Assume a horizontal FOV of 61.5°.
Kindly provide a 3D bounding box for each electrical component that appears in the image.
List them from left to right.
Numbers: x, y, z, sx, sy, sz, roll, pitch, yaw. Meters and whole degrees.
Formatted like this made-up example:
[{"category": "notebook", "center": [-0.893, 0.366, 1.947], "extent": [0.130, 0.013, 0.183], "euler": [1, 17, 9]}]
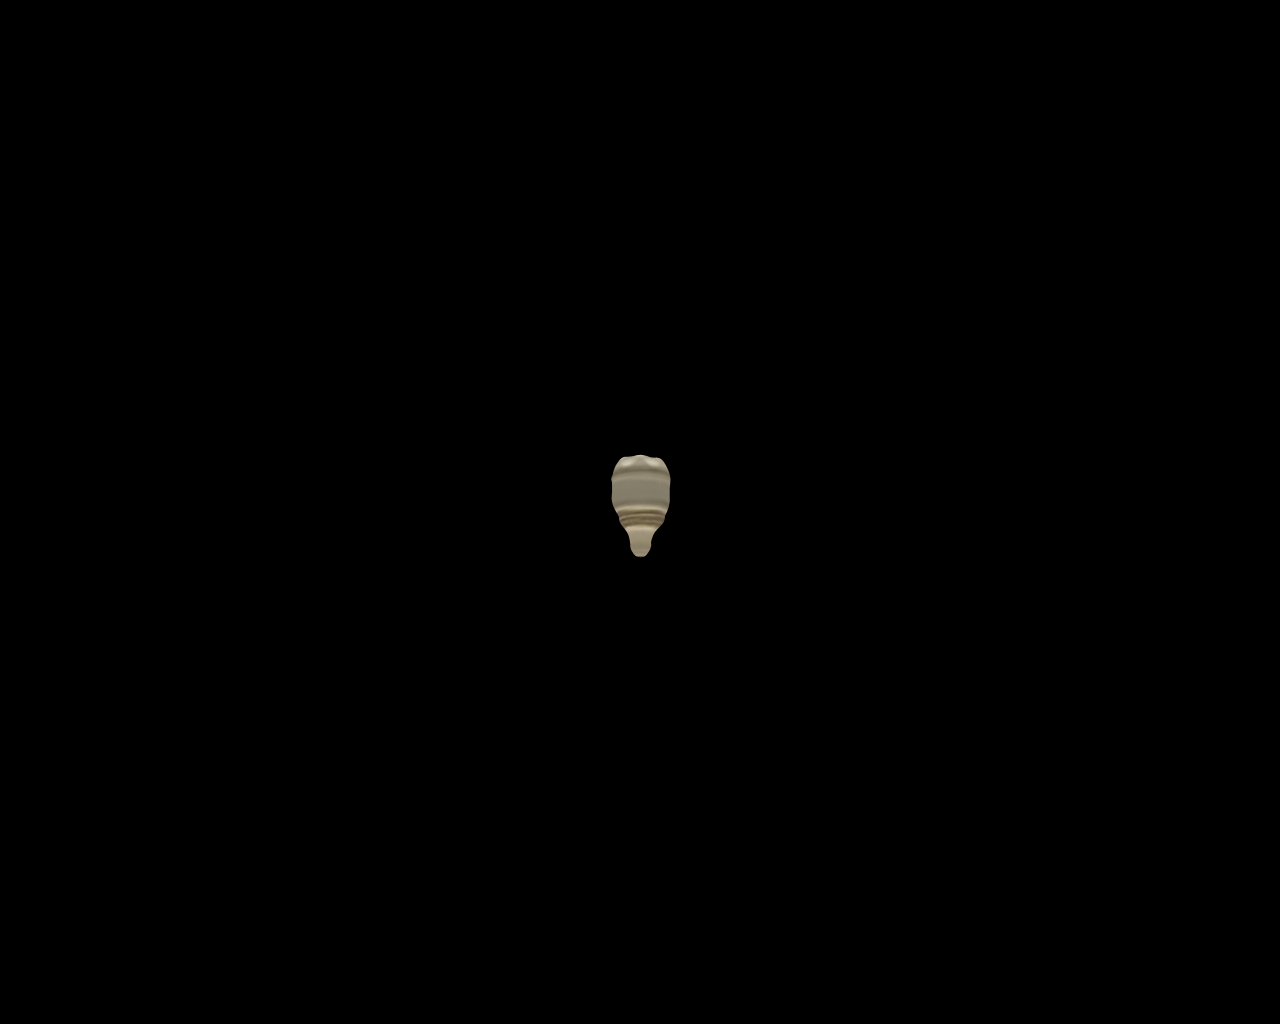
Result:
[{"category": "electrical component", "center": [0.001, -0.003, 0.650], "extent": [0.035, 0.061, 0.035], "euler": [0, -12, 0]}]
